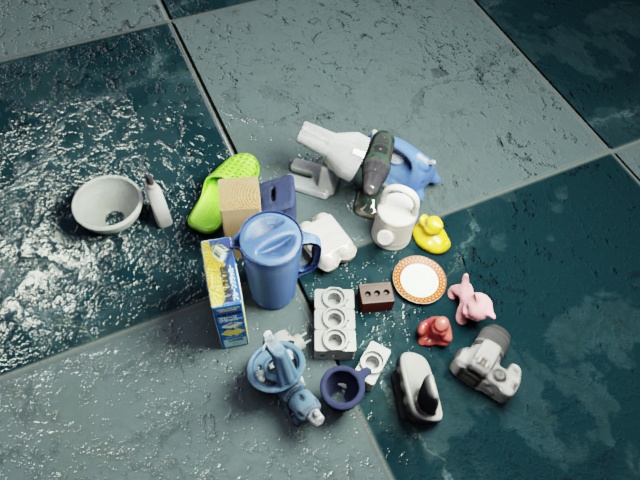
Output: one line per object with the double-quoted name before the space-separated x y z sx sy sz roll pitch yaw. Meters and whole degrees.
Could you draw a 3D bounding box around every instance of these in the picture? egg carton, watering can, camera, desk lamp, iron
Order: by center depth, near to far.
"camera" 0.376 0.256 1.243 0.143 0.101 0.137 31 62 15
"watering can" 0.184 -0.058 1.372 0.101 0.194 0.173 3 58 -1
"egg carton" 0.013 0.005 1.396 0.107 0.069 0.150 -29 64 -19
"desk lamp" 0.014 -0.200 1.439 0.203 0.213 0.118 16 58 7
"iron" 0.195 -0.220 1.505 0.257 0.141 0.119 36 63 18

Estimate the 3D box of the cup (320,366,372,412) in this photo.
"cup" 0.054 0.312 1.192 0.118 0.095 0.091 -30 64 -20

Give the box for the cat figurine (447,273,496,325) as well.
"cat figurine" 0.348 0.137 1.305 0.067 0.118 0.127 -9 59 -9

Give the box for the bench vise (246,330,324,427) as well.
"bench vise" -0.058 0.265 1.141 0.207 0.220 0.122 30 61 15

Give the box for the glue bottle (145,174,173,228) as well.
"glue bottle" -0.396 -0.103 1.377 0.037 0.173 0.078 -25 62 -17

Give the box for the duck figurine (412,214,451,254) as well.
"duck figurine" 0.282 -0.021 1.419 0.078 0.086 0.104 -37 67 -23

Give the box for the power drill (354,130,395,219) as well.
"power drill" 0.135 -0.148 1.417 0.075 0.208 0.230 12 58 5

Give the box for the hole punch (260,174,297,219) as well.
"hole punch" -0.109 -0.102 1.443 0.101 0.091 0.108 -2 58 -5

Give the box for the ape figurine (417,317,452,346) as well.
"ape figurine" 0.262 0.198 1.277 0.077 0.092 0.076 36 63 18

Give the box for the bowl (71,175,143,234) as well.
"bowl" -0.515 -0.075 1.410 0.167 0.075 0.167 2 58 -2

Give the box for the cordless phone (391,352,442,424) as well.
"cordless phone" 0.209 0.287 1.164 0.094 0.185 0.147 -9 59 -9
